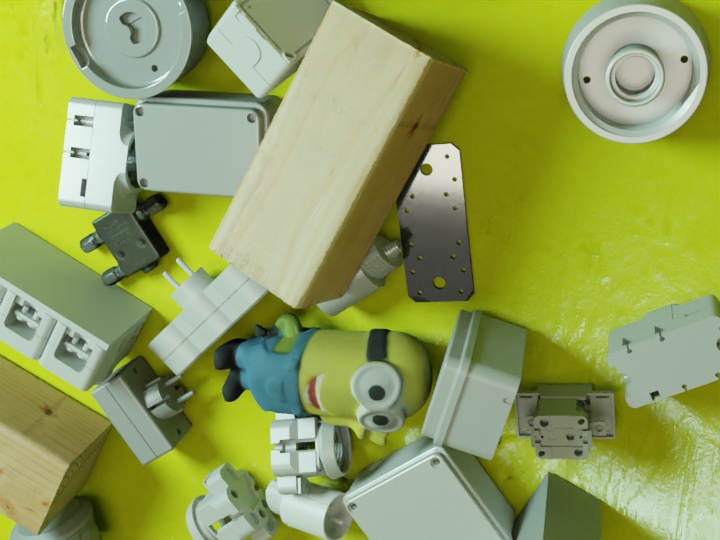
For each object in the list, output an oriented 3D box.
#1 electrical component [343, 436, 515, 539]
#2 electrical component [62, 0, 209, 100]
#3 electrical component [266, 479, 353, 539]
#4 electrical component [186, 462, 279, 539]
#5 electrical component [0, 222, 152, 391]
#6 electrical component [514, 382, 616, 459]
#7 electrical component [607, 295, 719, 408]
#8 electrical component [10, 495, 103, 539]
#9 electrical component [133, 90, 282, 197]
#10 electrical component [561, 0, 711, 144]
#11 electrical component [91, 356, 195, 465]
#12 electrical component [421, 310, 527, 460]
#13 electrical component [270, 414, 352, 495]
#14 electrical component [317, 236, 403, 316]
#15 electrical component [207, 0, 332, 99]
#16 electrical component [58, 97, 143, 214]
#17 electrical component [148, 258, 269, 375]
[{"bbox_3d":[0.061,0.207,0.935,0.109,0.056,0.108,-33,98,23],"label":"electrical component"},{"bbox_3d":[-0.172,-0.194,0.852,0.108,0.060,0.108,5,110,13],"label":"electrical component"},{"bbox_3d":[-0.050,0.211,0.966,0.081,0.043,0.043,9,113,37],"label":"electrical component"},{"bbox_3d":[-0.122,0.224,0.989,0.057,0.058,0.078,-36,98,20],"label":"electrical component"},{"bbox_3d":[-0.275,0.033,0.943,0.150,0.089,0.061,32,113,2],"label":"electrical component"},{"bbox_3d":[0.166,0.123,0.874,0.081,0.064,0.042,-2,107,16],"label":"electrical component"},{"bbox_3d":[0.243,0.061,0.836,0.089,0.055,0.050,-23,101,21],"label":"electrical component"},{"bbox_3d":[-0.290,0.257,1.033,0.080,0.080,0.051,-10,111,18],"label":"electrical component"},{"bbox_3d":[-0.122,-0.102,0.873,0.113,0.057,0.078,5,110,13],"label":"electrical component"},{"bbox_3d":[0.198,-0.142,0.773,0.108,0.060,0.108,5,110,13],"label":"electrical component"},{"bbox_3d":[-0.183,0.119,0.973,0.076,0.047,0.083,-30,99,22],"label":"electrical component"},{"bbox_3d":[0.092,0.088,0.854,0.057,0.113,0.078,18,113,5],"label":"electrical component"},{"bbox_3d":[-0.042,0.155,0.940,0.057,0.058,0.078,-7,75,16],"label":"electrical component"},{"bbox_3d":[0.000,0.000,0.885,0.081,0.043,0.043,-32,98,22],"label":"electrical component"},{"bbox_3d":[-0.060,-0.183,0.816,0.061,0.096,0.061,47,141,-5],"label":"electrical component"},{"bbox_3d":[-0.209,-0.094,0.892,0.056,0.050,0.089,8,94,12],"label":"electrical component"},{"bbox_3d":[-0.137,0.022,0.924,0.073,0.052,0.138,46,114,-4],"label":"electrical component"}]
